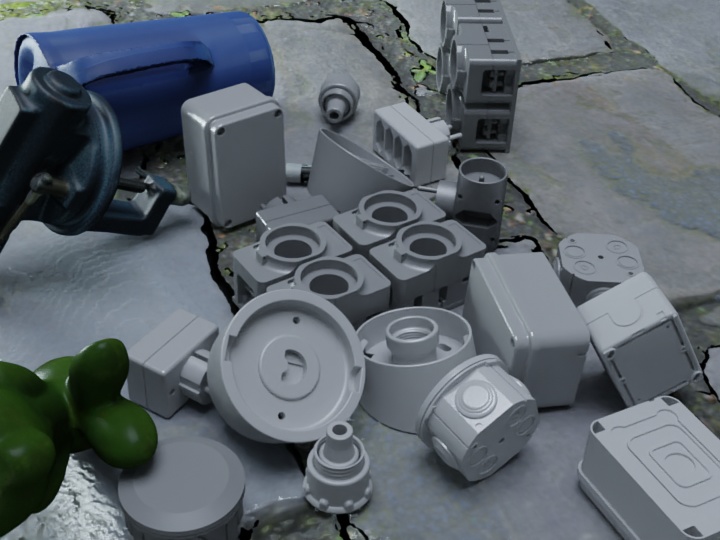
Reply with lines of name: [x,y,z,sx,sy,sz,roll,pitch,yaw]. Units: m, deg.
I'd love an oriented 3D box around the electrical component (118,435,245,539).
electrical component: [-0.114,0.151,0.698,0.080,0.051,0.080,2,37,-1]

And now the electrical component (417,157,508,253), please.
electrical component: [0.089,-0.060,0.965,0.079,0.077,0.043,9,38,9]

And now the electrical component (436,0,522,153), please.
electrical component: [0.122,-0.219,1.153,0.060,0.105,0.186,0,37,-3]

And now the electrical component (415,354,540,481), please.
electrical component: [0.083,0.103,0.750,0.080,0.080,0.051,-23,49,-29]

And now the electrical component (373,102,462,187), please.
electrical component: [0.066,-0.131,1.081,0.076,0.047,0.083,-18,42,-24]

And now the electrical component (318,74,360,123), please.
electrical component: [-0.023,-0.179,1.142,0.043,0.043,0.062,5,38,4]

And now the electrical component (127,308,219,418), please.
electrical component: [-0.124,0.076,0.799,0.077,0.047,0.066,22,42,23]

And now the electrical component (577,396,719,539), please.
electrical component: [0.207,0.147,0.716,0.078,0.057,0.113,-15,41,-22]

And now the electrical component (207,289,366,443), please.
electrical component: [-0.057,0.073,0.770,0.108,0.060,0.108,8,72,-24]

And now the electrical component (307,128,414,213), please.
electrical component: [0.000,-0.086,0.988,0.099,0.064,0.099,17,19,-6]

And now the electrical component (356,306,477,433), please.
electrical component: [0.043,0.072,0.820,0.099,0.064,0.099,-5,26,3]

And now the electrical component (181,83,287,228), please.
electrical component: [-0.113,-0.103,0.981,0.078,0.113,0.057,-23,41,-29]

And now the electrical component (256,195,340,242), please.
electrical component: [-0.063,-0.041,0.955,0.066,0.047,0.076,-17,41,-24]

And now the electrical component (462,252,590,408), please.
electrical component: [0.124,0.046,0.828,0.057,0.078,0.113,-4,38,-13]

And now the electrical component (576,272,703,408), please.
electrical component: [0.211,0.057,0.812,0.062,0.096,0.061,-29,39,7]

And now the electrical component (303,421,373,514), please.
electrical component: [-0.014,0.129,0.723,0.048,0.062,0.048,2,37,-1]

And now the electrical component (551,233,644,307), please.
electrical component: [0.198,0.009,0.902,0.080,0.051,0.080,2,37,-1]

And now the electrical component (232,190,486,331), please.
electrical component: [0.000,0.000,0.895,0.186,0.060,0.105,-21,43,-27]
